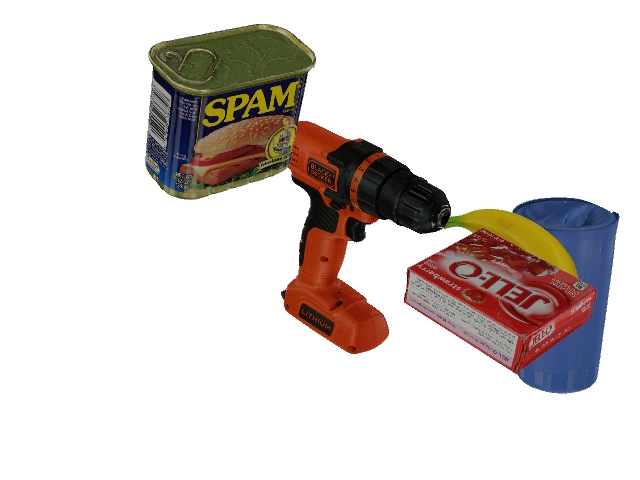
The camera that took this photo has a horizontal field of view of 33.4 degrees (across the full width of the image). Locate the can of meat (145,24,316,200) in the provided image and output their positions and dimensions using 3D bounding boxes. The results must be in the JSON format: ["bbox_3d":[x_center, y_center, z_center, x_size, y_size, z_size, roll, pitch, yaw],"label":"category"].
[{"bbox_3d":[-0.059,-0.080,0.671,0.101,0.084,0.057,-19,48,-33],"label":"can of meat"}]

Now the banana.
[{"bbox_3d":[0.204,0.012,1.068,0.069,0.037,0.198,-34,37,-13],"label":"banana"}]

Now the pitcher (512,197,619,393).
[{"bbox_3d":[0.305,0.074,1.395,0.149,0.243,0.144,4,20,15],"label":"pitcher"}]

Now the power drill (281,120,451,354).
[{"bbox_3d":[0.032,0.003,0.942,0.057,0.188,0.185,-20,38,-38],"label":"power drill"}]

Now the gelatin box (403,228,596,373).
[{"bbox_3d":[0.107,0.033,0.639,0.073,0.030,0.089,-26,43,-38],"label":"gelatin box"}]
